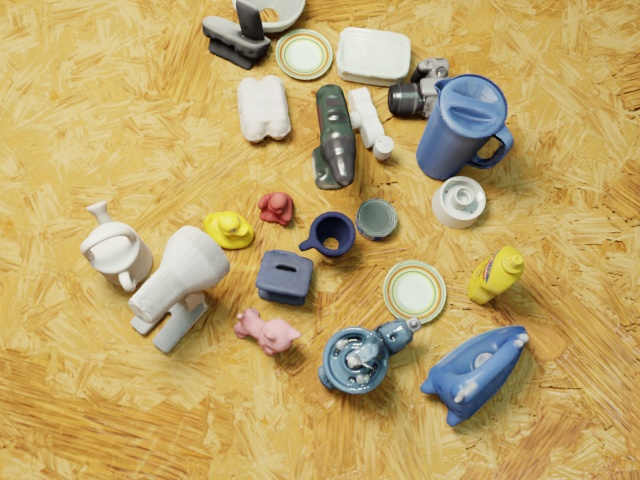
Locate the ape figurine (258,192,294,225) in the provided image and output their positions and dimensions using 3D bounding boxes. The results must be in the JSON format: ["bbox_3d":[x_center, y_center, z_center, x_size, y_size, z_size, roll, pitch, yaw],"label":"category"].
[{"bbox_3d":[-0.086,-0.070,1.168,0.076,0.092,0.077,-37,79,-13],"label":"ape figurine"}]

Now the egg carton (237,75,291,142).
[{"bbox_3d":[-0.123,-0.285,1.240,0.107,0.069,0.150,-9,74,-7],"label":"egg carton"}]

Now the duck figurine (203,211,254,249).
[{"bbox_3d":[-0.185,-0.029,1.151,0.104,0.086,0.077,20,73,2],"label":"duck figurine"}]

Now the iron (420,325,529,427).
[{"bbox_3d":[0.320,0.234,1.085,0.258,0.141,0.118,-37,79,-14],"label":"iron"}]

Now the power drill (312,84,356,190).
[{"bbox_3d":[0.029,-0.182,1.150,0.075,0.208,0.229,-6,74,-6],"label":"power drill"}]

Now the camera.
[{"bbox_3d":[0.221,-0.332,1.266,0.137,0.101,0.143,-2,74,-5],"label":"camera"}]

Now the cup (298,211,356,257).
[{"bbox_3d":[0.011,0.004,1.152,0.118,0.095,0.091,-24,77,-11],"label":"cup"}]

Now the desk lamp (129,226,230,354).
[{"bbox_3d":[-0.260,0.093,1.042,0.118,0.213,0.203,37,74,7],"label":"desk lamp"}]

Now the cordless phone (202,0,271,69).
[{"bbox_3d":[-0.183,-0.469,1.230,0.147,0.185,0.094,22,73,2],"label":"cordless phone"}]

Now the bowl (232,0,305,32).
[{"bbox_3d":[-0.117,-0.539,1.314,0.167,0.075,0.167,1,73,-4],"label":"bowl"}]

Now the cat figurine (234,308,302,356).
[{"bbox_3d":[-0.101,0.172,1.081,0.127,0.118,0.067,28,73,4],"label":"cat figurine"}]

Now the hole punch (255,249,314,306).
[{"bbox_3d":[-0.071,0.069,1.128,0.108,0.091,0.101,11,73,-1],"label":"hole punch"}]

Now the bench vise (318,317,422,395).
[{"bbox_3d":[0.089,0.189,1.038,0.121,0.220,0.208,41,75,8],"label":"bench vise"}]

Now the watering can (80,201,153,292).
[{"bbox_3d":[-0.387,0.012,1.066,0.172,0.194,0.101,43,75,8],"label":"watering can"}]
